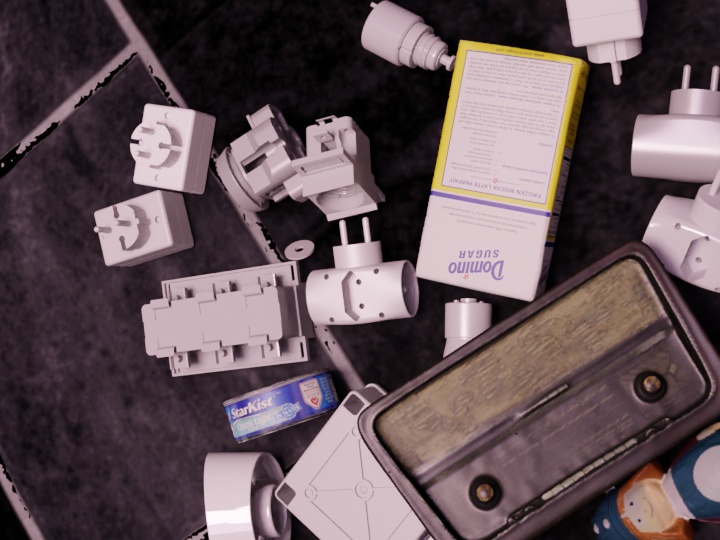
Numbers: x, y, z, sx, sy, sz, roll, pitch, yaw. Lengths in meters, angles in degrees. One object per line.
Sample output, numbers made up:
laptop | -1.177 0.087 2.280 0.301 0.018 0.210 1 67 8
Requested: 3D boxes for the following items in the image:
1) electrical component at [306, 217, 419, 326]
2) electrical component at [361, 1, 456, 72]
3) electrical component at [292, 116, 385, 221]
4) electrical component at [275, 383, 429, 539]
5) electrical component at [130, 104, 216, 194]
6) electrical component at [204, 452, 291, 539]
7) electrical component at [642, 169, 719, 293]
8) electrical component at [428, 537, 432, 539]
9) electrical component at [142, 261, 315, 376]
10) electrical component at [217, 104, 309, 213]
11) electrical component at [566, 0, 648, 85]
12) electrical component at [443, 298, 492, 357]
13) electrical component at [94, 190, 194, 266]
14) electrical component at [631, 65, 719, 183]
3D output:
electrical component | 0.000 0.000 0.821 0.077 0.043 0.079 -6 92 20
electrical component | 0.038 -0.172 0.812 0.078 0.040 0.040 31 100 18
electrical component | -0.015 -0.078 0.817 0.042 0.081 0.063 -11 63 20
electrical component | 0.012 0.161 0.810 0.109 0.056 0.108 40 102 16
electrical component | -0.159 -0.099 0.865 0.047 0.077 0.065 11 93 20
electrical component | -0.092 0.188 0.829 0.064 0.099 0.099 -9 86 14
electrical component | 0.239 -0.031 0.724 0.077 0.043 0.079 26 128 19
electrical component | 0.090 0.210 0.785 0.076 0.047 0.083 39 102 16
electrical component | -0.106 0.040 0.851 0.121 0.063 0.078 -8 86 20
electrical component | -0.074 -0.081 0.844 0.057 0.058 0.078 -31 76 16
electrical component | 0.176 -0.169 0.752 0.047 0.065 0.076 -5 117 21
electrical component | 0.080 0.054 0.794 0.044 0.044 0.065 -1 84 20
electrical component | -0.185 -0.034 0.874 0.066 0.077 0.047 -16 84 20
electrical component | 0.230 -0.101 0.738 0.077 0.043 0.079 7 92 20
